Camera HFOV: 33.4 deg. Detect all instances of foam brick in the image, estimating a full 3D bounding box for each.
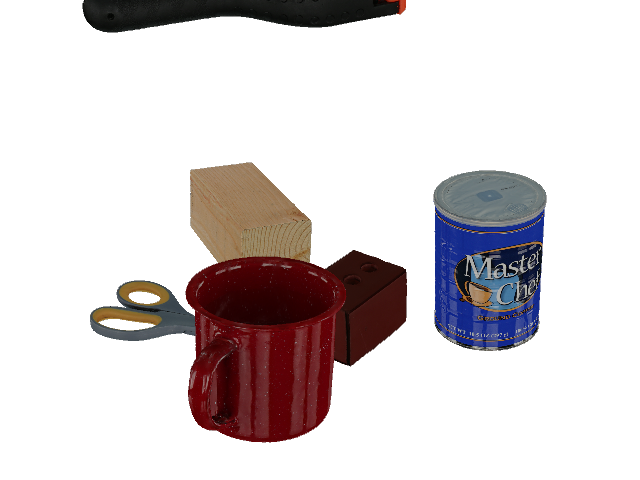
[{"bbox_3d":[0.025,0.051,0.825,0.053,0.051,0.078,19,36,33],"label":"foam brick"}]

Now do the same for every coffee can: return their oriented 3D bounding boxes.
[{"bbox_3d":[0.159,0.018,1.011,0.103,0.140,0.103,-3,29,1],"label":"coffee can"}]

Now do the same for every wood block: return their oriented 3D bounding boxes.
[{"bbox_3d":[-0.093,-0.020,1.362,0.090,0.090,0.206,-8,27,-22],"label":"wood block"}]

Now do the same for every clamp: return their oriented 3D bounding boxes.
[{"bbox_3d":[-0.041,-0.138,0.578,0.171,0.039,0.120,7,41,13],"label":"clamp"}]

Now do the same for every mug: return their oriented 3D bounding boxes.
[{"bbox_3d":[-0.038,0.069,0.623,0.093,0.081,0.117,14,26,23],"label":"mug"}]

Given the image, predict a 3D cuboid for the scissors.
[{"bbox_3d":[-0.119,0.072,1.033,0.201,0.016,0.096,3,32,-3],"label":"scissors"}]
